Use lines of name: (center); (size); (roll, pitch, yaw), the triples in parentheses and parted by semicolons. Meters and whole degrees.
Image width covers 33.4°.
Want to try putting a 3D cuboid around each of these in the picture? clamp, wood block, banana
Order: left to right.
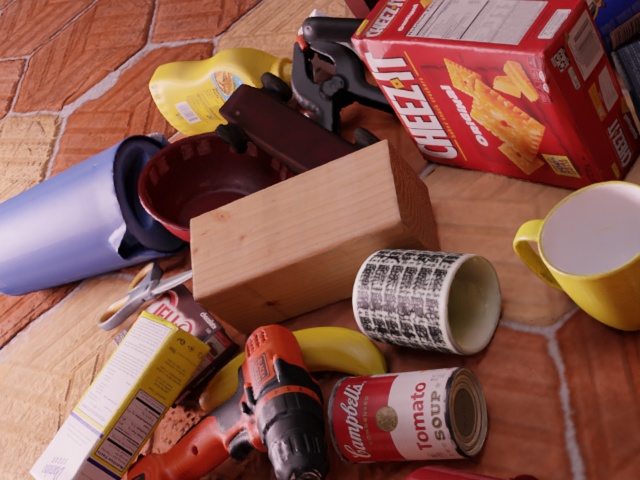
banana: (-0.020, 0.109, 0.922); (0.198, 0.037, 0.069); (-10, 46, 32)
wood block: (-0.006, 0.002, 0.964); (0.206, 0.090, 0.090); (-21, 55, 21)
clamp: (0.014, -0.143, 1.111); (0.120, 0.039, 0.172); (-40, 59, -4)
clamp: (0.097, -0.213, 1.099); (0.210, 0.036, 0.164); (19, 25, 41)

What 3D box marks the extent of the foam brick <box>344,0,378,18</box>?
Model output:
foam brick: (0.057, -0.292, 1.227); (0.053, 0.078, 0.051); (-48, 40, -9)

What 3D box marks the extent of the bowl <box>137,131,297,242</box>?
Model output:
bowl: (-0.103, -0.043, 1.097); (0.162, 0.055, 0.162); (-1, 43, 1)

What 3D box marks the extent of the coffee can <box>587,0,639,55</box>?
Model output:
coffee can: (0.230, -0.206, 0.983); (0.140, 0.102, 0.103); (-36, 38, 4)

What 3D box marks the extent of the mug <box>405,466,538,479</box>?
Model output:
mug: (0.105, 0.191, 0.711); (0.082, 0.093, 0.117); (1, 22, 45)

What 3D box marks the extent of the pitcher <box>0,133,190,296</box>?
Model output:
pitcher: (-0.264, -0.025, 1.185); (0.243, 0.149, 0.145); (-18, 86, 29)

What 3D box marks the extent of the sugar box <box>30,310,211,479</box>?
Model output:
sugar box: (-0.174, 0.149, 0.929); (0.176, 0.048, 0.093); (-58, 26, -12)

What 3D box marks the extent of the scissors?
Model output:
scissors: (-0.161, 0.039, 1.070); (0.202, 0.016, 0.096); (-31, 22, 44)

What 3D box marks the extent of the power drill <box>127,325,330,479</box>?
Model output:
power drill: (-0.072, 0.174, 0.843); (0.188, 0.057, 0.184); (-43, 26, 13)

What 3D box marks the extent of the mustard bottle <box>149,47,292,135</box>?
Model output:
mustard bottle: (-0.096, -0.173, 1.215); (0.192, 0.096, 0.058); (-7, 46, 34)

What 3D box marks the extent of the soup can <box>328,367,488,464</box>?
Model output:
soup can: (0.067, 0.133, 0.804); (0.102, 0.068, 0.068); (-10, 46, 32)

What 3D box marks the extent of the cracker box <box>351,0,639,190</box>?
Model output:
cracker box: (0.150, -0.128, 0.921); (0.214, 0.164, 0.072); (16, 60, 46)

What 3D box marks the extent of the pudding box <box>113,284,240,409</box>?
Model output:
pudding box: (-0.140, 0.099, 1.027); (0.090, 0.039, 0.114); (-44, 38, -7)
